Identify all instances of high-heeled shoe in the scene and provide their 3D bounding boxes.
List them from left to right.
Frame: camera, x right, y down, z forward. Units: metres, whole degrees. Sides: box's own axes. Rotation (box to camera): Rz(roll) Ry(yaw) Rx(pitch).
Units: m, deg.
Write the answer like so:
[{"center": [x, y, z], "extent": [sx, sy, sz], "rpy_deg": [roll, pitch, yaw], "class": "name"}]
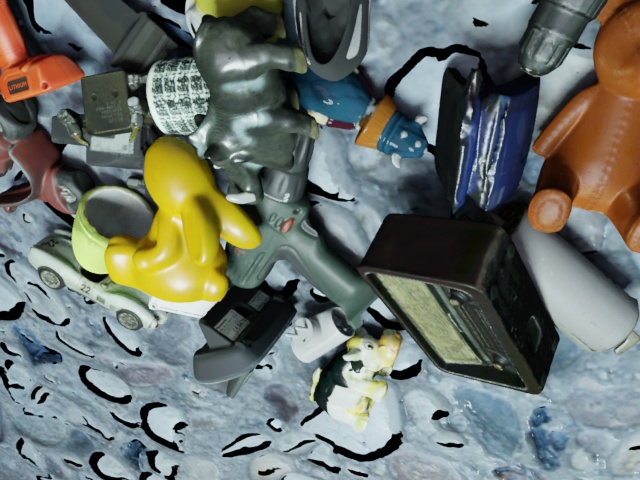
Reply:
[{"center": [0.008, -0.256, 0.416], "extent": [0.086, 0.145, 0.248], "rpy_deg": [2, 122, 13], "class": "high-heeled shoe"}]

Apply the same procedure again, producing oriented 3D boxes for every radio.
[{"center": [0.150, 0.071, 0.549], "extent": [0.131, 0.073, 0.229], "rpy_deg": [7, 149, 42], "class": "radio"}]

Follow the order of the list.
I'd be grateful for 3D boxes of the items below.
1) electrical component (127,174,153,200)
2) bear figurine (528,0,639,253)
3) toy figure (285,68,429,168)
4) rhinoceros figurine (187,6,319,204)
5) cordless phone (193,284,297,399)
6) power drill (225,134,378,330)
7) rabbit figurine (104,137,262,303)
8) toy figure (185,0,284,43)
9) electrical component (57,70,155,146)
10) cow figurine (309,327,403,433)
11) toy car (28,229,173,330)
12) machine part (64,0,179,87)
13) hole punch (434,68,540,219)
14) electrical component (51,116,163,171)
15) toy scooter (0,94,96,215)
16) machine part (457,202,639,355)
[{"center": [-0.191, -0.079, 0.650], "extent": [0.094, 0.021, 0.063], "rpy_deg": [11, 122, 10], "class": "electrical component"}, {"center": [0.259, -0.106, 0.449], "extent": [0.120, 0.132, 0.195], "rpy_deg": [16, 129, 10], "class": "bear figurine"}, {"center": [0.040, -0.130, 0.534], "extent": [0.154, 0.058, 0.064], "rpy_deg": [33, 118, -7], "class": "toy figure"}, {"center": [-0.063, -0.106, 0.477], "extent": [0.112, 0.073, 0.190], "rpy_deg": [-19, 146, -14], "class": "rhinoceros figurine"}, {"center": [-0.110, 0.158, 0.693], "extent": [0.089, 0.146, 0.184], "rpy_deg": [27, 122, 8], "class": "cordless phone"}, {"center": [-0.001, -0.002, 0.610], "extent": [0.207, 0.086, 0.232], "rpy_deg": [31, 125, -9], "class": "power drill"}, {"center": [-0.150, -0.019, 0.573], "extent": [0.163, 0.122, 0.173], "rpy_deg": [26, 122, 35], "class": "rabbit figurine"}, {"center": [-0.062, -0.228, 0.441], "extent": [0.089, 0.082, 0.180], "rpy_deg": [16, 142, -10], "class": "toy figure"}, {"center": [-0.217, -0.136, 0.557], "extent": [0.102, 0.045, 0.078], "rpy_deg": [0, 96, 10], "class": "electrical component"}, {"center": [0.046, 0.170, 0.709], "extent": [0.098, 0.068, 0.167], "rpy_deg": [23, 122, 8], "class": "cow figurine"}, {"center": [-0.290, 0.054, 0.725], "extent": [0.202, 0.073, 0.056], "rpy_deg": [28, 124, -2], "class": "toy car"}, {"center": [-0.219, -0.230, 0.559], "extent": [0.138, 0.039, 0.084], "rpy_deg": [45, 126, -14], "class": "machine part"}, {"center": [0.159, -0.094, 0.495], "extent": [0.092, 0.116, 0.142], "rpy_deg": [5, 122, 3], "class": "hole punch"}, {"center": [-0.239, -0.117, 0.610], "extent": [0.119, 0.048, 0.074], "rpy_deg": [4, 95, 12], "class": "electrical component"}, {"center": [-0.379, -0.096, 0.663], "extent": [0.135, 0.075, 0.183], "rpy_deg": [-21, 117, 26], "class": "toy scooter"}, {"center": [0.247, 0.040, 0.567], "extent": [0.243, 0.079, 0.079], "rpy_deg": [38, 122, -8], "class": "machine part"}]
